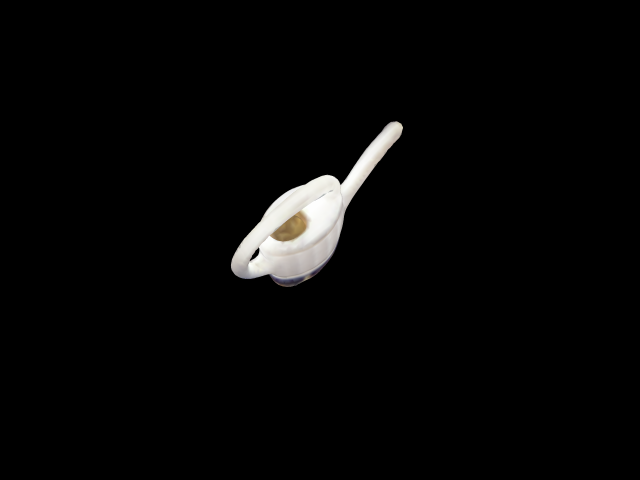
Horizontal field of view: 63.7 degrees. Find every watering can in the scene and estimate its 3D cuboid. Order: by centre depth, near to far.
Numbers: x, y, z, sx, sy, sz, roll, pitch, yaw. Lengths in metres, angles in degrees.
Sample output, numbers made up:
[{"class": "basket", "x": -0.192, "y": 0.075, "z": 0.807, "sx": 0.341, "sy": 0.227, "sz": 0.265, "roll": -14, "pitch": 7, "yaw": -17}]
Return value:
[{"class": "watering can", "x": 0.003, "y": -0.043, "z": 0.850, "sx": 0.351, "sy": 0.105, "sz": 0.220, "roll": -39, "pitch": -18, "yaw": -16}]
